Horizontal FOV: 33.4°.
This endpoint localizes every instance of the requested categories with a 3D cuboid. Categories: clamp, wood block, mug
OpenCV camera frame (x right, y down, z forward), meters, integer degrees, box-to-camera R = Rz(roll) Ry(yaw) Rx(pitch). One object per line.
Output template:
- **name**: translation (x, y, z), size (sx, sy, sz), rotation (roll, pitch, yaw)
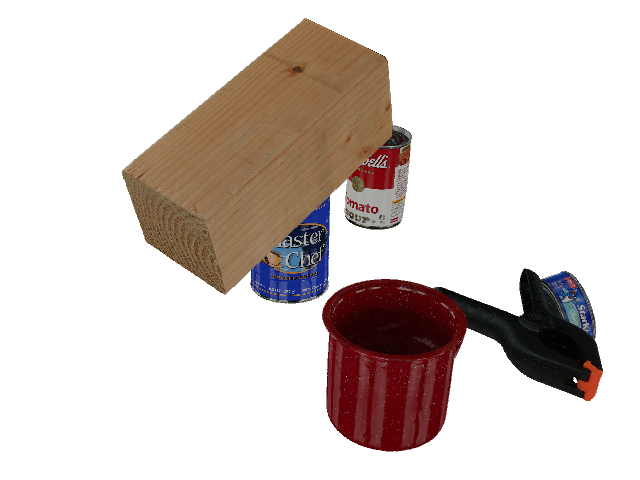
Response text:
- **clamp**: translation (0.189, 0.076, 0.934), size (0.120, 0.039, 0.172), rotation (-21, 42, -31)
- **wood block**: translation (-0.043, -0.070, 0.834), size (0.091, 0.205, 0.090), rotation (31, -29, 28)
- **mug**: translation (0.054, 0.080, 0.712), size (0.093, 0.081, 0.117), rotation (28, 38, 37)

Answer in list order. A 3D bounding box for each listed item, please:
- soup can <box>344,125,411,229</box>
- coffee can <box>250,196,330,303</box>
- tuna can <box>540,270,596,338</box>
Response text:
- **soup can**: translation (0.063, -0.072, 1.188), size (0.068, 0.102, 0.068), rotation (3, 28, -2)
- **coffee can**: translation (-0.039, -0.006, 1.357), size (0.103, 0.140, 0.103), rotation (1, 27, -1)
- **tuna can**: translation (0.266, 0.079, 1.169), size (0.033, 0.086, 0.086), rotation (-17, 3, -9)
